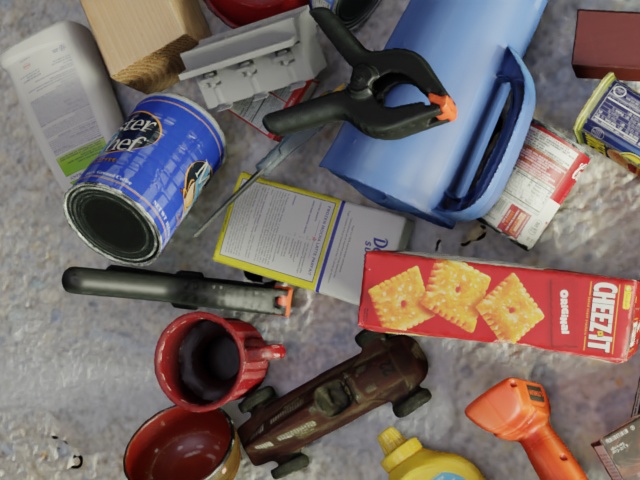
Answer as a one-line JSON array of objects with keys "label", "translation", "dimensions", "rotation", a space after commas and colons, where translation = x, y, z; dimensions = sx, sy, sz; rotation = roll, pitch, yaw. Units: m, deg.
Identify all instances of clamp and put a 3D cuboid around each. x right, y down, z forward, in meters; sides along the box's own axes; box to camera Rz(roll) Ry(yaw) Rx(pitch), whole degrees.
[{"label": "clamp", "translation": [-0.134, 0.047, 1.016], "dimensions": [0.210, 0.164, 0.036], "rotation": [7, 91, 10]}, {"label": "clamp", "translation": [0.038, -0.138, 0.898], "dimensions": [0.172, 0.039, 0.120], "rotation": [10, 84, 27]}]

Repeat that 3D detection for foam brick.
[{"label": "foam brick", "translation": [0.264, -0.171, 0.938], "dimensions": [0.078, 0.053, 0.051], "rotation": [8, 88, 19]}]

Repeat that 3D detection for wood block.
[{"label": "wood block", "translation": [-0.192, -0.264, 1.086], "dimensions": [0.091, 0.090, 0.206], "rotation": [-28, 77, 15]}]

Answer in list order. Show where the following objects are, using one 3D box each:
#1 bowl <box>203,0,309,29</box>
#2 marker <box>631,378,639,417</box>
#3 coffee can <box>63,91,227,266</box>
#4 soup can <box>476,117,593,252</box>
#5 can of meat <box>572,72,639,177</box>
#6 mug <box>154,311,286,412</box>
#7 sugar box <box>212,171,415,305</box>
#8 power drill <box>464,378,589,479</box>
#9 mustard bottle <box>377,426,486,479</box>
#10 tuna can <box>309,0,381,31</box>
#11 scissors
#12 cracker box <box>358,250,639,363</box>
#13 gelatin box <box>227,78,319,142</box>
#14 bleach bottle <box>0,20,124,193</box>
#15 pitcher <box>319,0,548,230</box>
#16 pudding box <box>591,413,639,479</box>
[{"label": "bowl", "translation": [-0.054, -0.272, 1.026], "dimensions": [0.162, 0.055, 0.162], "rotation": [3, 107, 9]}, {"label": "marker", "translation": [0.282, 0.137, 0.924], "dimensions": [0.020, 0.020, 0.121], "rotation": [12, 89, 20]}, {"label": "coffee can", "translation": [-0.164, -0.059, 1.017], "dimensions": [0.103, 0.103, 0.140], "rotation": [12, 48, 20]}, {"label": "soup can", "translation": [0.185, -0.049, 0.948], "dimensions": [0.068, 0.068, 0.102], "rotation": [35, 97, 18]}, {"label": "can of meat", "translation": [0.267, -0.091, 0.906], "dimensions": [0.084, 0.102, 0.057], "rotation": [35, 96, 16]}, {"label": "mug", "translation": [-0.089, 0.113, 1.022], "dimensions": [0.117, 0.081, 0.093], "rotation": [-13, 82, 18]}, {"label": "sugar box", "translation": [-0.007, 0.001, 1.023], "dimensions": [0.176, 0.048, 0.093], "rotation": [17, 89, 17]}, {"label": "power drill", "translation": [0.195, 0.205, 0.873], "dimensions": [0.057, 0.184, 0.188], "rotation": [-37, 66, 14]}, {"label": "mustard bottle", "translation": [0.114, 0.249, 0.952], "dimensions": [0.096, 0.058, 0.192], "rotation": [-40, 74, 11]}, {"label": "tuna can", "translation": [0.029, -0.241, 1.009], "dimensions": [0.034, 0.086, 0.086], "rotation": [38, 98, 20]}, {"label": "scissors", "translation": [-0.044, -0.081, 1.019], "dimensions": [0.202, 0.096, 0.016], "rotation": [-41, 104, 11]}, {"label": "cracker box", "translation": [0.158, 0.054, 0.898], "dimensions": [0.214, 0.164, 0.072], "rotation": [7, 90, 20]}, {"label": "gelatin box", "translation": [-0.057, -0.150, 1.061], "dimensions": [0.089, 0.030, 0.073], "rotation": [35, 98, 19]}, {"label": "bleach bottle", "translation": [-0.246, -0.094, 1.106], "dimensions": [0.103, 0.068, 0.251], "rotation": [-23, 80, 16]}, {"label": "pitcher", "translation": [0.115, -0.136, 0.948], "dimensions": [0.149, 0.145, 0.243], "rotation": [26, 91, -1]}, {"label": "pudding box", "translation": [0.296, 0.180, 0.886], "dimensions": [0.113, 0.039, 0.090], "rotation": [-27, 78, -6]}]
